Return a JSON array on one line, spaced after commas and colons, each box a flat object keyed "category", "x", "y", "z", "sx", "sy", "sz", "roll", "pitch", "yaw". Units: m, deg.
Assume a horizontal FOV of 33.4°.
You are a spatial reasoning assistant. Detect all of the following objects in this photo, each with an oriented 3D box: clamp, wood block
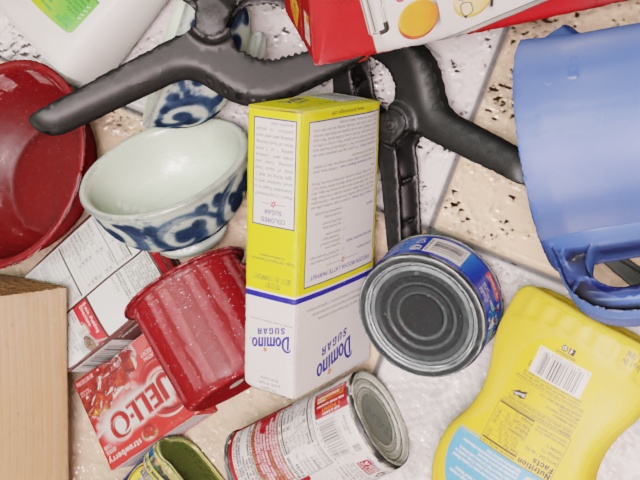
[{"category": "clamp", "x": 0.052, "y": -0.064, "z": 0.688, "sx": 0.120, "sy": 0.039, "sz": 0.171, "roll": -47, "pitch": 65, "yaw": 26}, {"category": "wood block", "x": -0.245, "y": 0.134, "z": 0.776, "sx": 0.090, "sy": 0.090, "sz": 0.206, "roll": 7, "pitch": 100, "yaw": 38}, {"category": "clamp", "x": -0.074, "y": -0.125, "z": 0.656, "sx": 0.210, "sy": 0.036, "sz": 0.164, "roll": 15, "pitch": 88, "yaw": -4}]

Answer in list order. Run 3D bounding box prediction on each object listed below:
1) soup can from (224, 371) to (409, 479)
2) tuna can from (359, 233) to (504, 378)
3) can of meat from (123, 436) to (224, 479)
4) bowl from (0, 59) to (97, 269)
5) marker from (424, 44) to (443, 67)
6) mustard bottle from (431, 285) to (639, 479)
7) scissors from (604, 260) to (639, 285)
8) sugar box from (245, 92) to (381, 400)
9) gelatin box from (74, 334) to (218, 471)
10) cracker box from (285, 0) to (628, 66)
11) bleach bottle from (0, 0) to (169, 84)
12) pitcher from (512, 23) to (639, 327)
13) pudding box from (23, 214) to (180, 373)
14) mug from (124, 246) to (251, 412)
[{"category": "soup can", "x": -0.002, "y": 0.135, "z": 0.690, "sx": 0.102, "sy": 0.068, "sz": 0.068, "roll": -29, "pitch": 74, "yaw": 21}, {"category": "tuna can", "x": 0.068, "y": 0.042, "z": 0.663, "sx": 0.086, "sy": 0.033, "sz": 0.086, "roll": 11, "pitch": 116, "yaw": 24}, {"category": "can of meat", "x": -0.102, "y": 0.201, "z": 0.743, "sx": 0.084, "sy": 0.057, "sz": 0.102, "roll": -49, "pitch": 68, "yaw": 13}, {"category": "bowl", "x": -0.225, "y": -0.054, "z": 0.820, "sx": 0.162, "sy": 0.055, "sz": 0.162, "roll": -6, "pitch": 78, "yaw": 30}, {"category": "marker", "x": 0.036, "y": -0.154, "z": 0.720, "sx": 0.020, "sy": 0.020, "sz": 0.121, "roll": -48, "pitch": 67, "yaw": 15}, {"category": "mustard bottle", "x": 0.121, "y": 0.130, "z": 0.634, "sx": 0.096, "sy": 0.058, "sz": 0.192, "roll": 30, "pitch": 99, "yaw": 25}, {"category": "scissors", "x": 0.245, "y": 0.049, "z": 0.598, "sx": 0.096, "sy": 0.016, "sz": 0.202, "roll": -32, "pitch": 59, "yaw": 1}, {"category": "sugar box", "x": -0.005, "y": 0.001, "z": 0.663, "sx": 0.048, "sy": 0.093, "sz": 0.176, "roll": 14, "pitch": 108, "yaw": 32}, {"category": "gelatin box", "x": -0.128, "y": 0.114, "z": 0.777, "sx": 0.089, "sy": 0.030, "sz": 0.073, "roll": -35, "pitch": 72, "yaw": 21}, {"category": "cracker box", "x": 0.084, "y": -0.199, "z": 0.571, "sx": 0.213, "sy": 0.164, "sz": 0.072, "roll": -13, "pitch": 42, "yaw": -11}, {"category": "bleach bottle", "x": -0.126, "y": -0.239, "z": 0.787, "sx": 0.103, "sy": 0.068, "sz": 0.251, "roll": 46, "pitch": 104, "yaw": 21}, {"category": "pitcher", "x": 0.229, "y": -0.053, "z": 0.554, "sx": 0.243, "sy": 0.144, "sz": 0.149, "roll": -8, "pitch": 105, "yaw": 23}, {"category": "pudding box", "x": -0.159, "y": 0.033, "z": 0.795, "sx": 0.114, "sy": 0.039, "sz": 0.090, "roll": -39, "pitch": 69, "yaw": 17}, {"category": "mug", "x": -0.062, "y": 0.056, "z": 0.721, "sx": 0.117, "sy": 0.093, "sz": 0.081, "roll": -31, "pitch": 77, "yaw": 1}]
